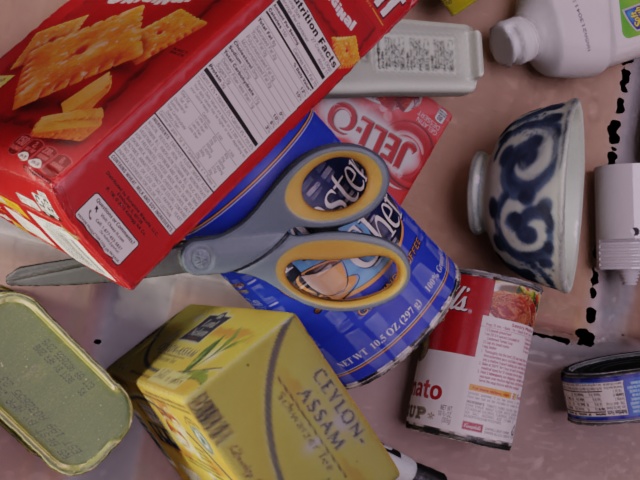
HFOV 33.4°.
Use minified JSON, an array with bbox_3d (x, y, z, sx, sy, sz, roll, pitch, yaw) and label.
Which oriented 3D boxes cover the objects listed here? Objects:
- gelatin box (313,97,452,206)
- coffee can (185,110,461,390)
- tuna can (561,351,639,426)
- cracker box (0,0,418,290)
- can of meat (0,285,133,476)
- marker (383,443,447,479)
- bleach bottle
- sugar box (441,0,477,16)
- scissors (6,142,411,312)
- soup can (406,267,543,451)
[{"bbox_3d":[0.029,-0.071,0.661,0.089,0.030,0.073,36,75,-17],"label":"gelatin box"},{"bbox_3d":[-0.004,0.001,0.604,0.140,0.103,0.102,46,72,-14],"label":"coffee can"},{"bbox_3d":[0.202,0.095,0.697,0.086,0.086,0.034,-10,89,-23],"label":"tuna can"},{"bbox_3d":[-0.079,-0.091,0.539,0.213,0.164,0.072,-47,128,-17],"label":"cracker box"},{"bbox_3d":[-0.148,0.071,0.549,0.057,0.084,0.102,-47,104,-17],"label":"can of meat"},{"bbox_3d":[0.030,0.131,0.658,0.121,0.020,0.020,30,76,-19],"label":"marker"},{"bbox_3d":[0.221,-0.181,0.732,0.250,0.068,0.102,-24,96,-20],"label":"bleach bottle"},{"bbox_3d":[0.063,-0.237,0.664,0.176,0.048,0.093,50,49,-11],"label":"sugar box"},{"bbox_3d":[-0.050,-0.010,0.534,0.201,0.016,0.096,8,102,-8],"label":"scissors"},{"bbox_3d":[0.095,0.073,0.662,0.068,0.069,0.102,15,82,-22],"label":"soup can"}]
